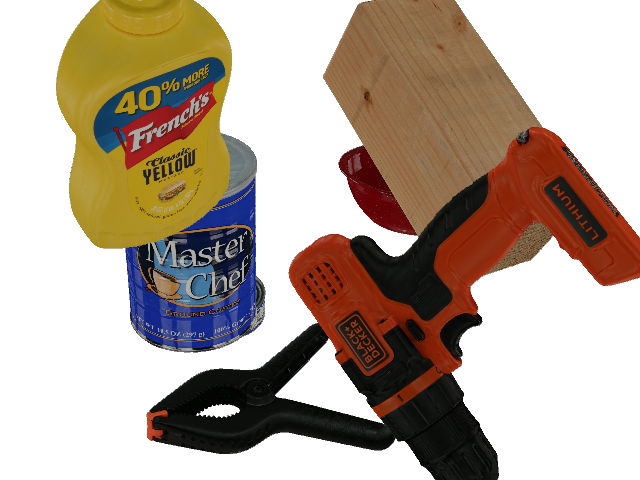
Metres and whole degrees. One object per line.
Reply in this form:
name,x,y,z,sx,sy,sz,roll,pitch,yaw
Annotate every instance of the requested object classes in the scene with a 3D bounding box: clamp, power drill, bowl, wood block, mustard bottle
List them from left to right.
mustard bottle,-0.094,-0.078,0.580,0.096,0.058,0.192,-25,-30,-23
clamp,-0.047,0.149,0.947,0.209,0.036,0.165,-14,37,-25
bowl,0.097,-0.048,1.080,0.162,0.055,0.162,4,24,-2
wood block,0.097,-0.082,0.814,0.090,0.206,0.091,-15,-26,-30
power drill,0.096,0.039,0.627,0.188,0.184,0.057,-38,-4,16

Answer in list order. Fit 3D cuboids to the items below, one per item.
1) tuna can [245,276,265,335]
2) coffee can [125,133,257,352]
tuna can,-0.103,0.070,1.177,0.086,0.034,0.086,1,37,-1
coffee can,-0.100,0.000,0.821,0.103,0.140,0.103,1,33,-1
